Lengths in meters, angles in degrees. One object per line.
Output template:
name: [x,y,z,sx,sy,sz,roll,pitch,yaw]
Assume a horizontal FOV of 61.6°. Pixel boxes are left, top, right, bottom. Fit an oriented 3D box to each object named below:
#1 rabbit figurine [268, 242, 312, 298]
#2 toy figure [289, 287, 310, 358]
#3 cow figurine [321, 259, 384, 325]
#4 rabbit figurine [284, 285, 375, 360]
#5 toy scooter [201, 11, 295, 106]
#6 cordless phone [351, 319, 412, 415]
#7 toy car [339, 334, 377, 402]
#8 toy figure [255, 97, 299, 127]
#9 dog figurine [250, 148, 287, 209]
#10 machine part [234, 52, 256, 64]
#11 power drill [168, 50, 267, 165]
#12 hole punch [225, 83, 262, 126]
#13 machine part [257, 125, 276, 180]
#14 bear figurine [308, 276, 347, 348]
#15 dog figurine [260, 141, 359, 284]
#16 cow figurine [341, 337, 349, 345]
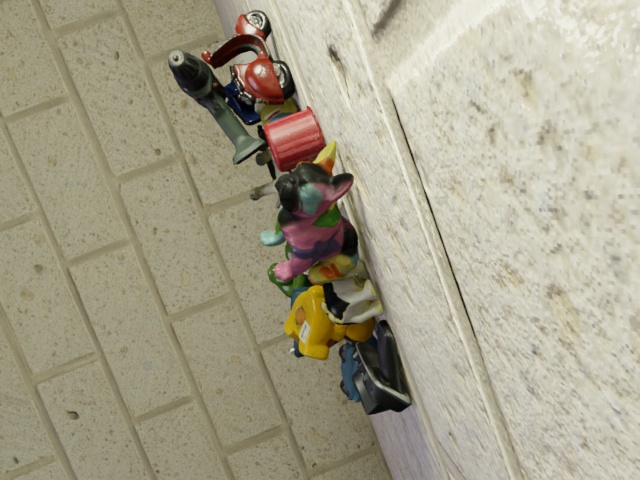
rabbit figurine: [-0.060,0.070,1.352,0.170,0.121,0.159,93,156,-43]
toy figure: [-0.036,0.177,1.127,0.058,0.064,0.154,19,113,58]
cow figurine: [0.038,0.076,0.930,0.068,0.098,0.167,64,180,-37]
rabbit figurine: [0.035,0.147,1.057,0.122,0.173,0.162,25,99,62]
toy scooter: [-0.132,-0.311,0.955,0.075,0.135,0.184,104,144,-80]
cordless phone: [0.106,0.208,0.978,0.147,0.089,0.184,-117,18,-62]
toy car: [0.106,0.275,1.127,0.103,0.109,0.161,27,131,49]
toy figure: [-0.070,-0.214,1.022,0.089,0.082,0.180,79,167,-57]
dog figurine: [-0.027,-0.120,1.043,0.191,0.121,0.172,15,98,45]
machine part: [-0.151,-0.368,1.267,0.079,0.079,0.243,76,176,-59]
power drill: [-0.190,-0.239,0.995,0.207,0.086,0.232,48,-177,-6]
hole punch: [-0.142,-0.319,1.134,0.116,0.142,0.092,48,165,39]
machine part: [-0.111,-0.180,1.184,0.084,0.039,0.138,-128,19,-61]
bear figurine: [0.021,0.114,1.171,0.195,0.132,0.120,64,172,-12]
dog figurine: [0.008,-0.037,0.800,0.219,0.191,0.108,-58,40,40]
cow figurine: [0.079,0.229,1.273,0.127,0.085,0.195,65,-177,-46]
